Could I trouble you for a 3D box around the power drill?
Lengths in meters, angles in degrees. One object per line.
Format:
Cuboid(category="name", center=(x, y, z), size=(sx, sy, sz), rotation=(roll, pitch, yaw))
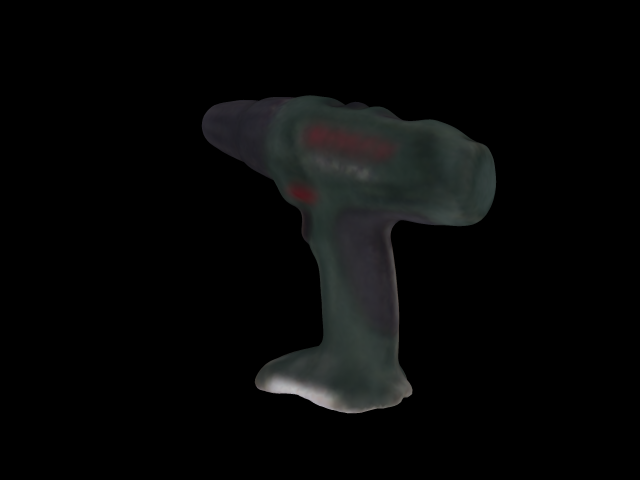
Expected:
Cuboid(category="power drill", center=(0.004, 0.001, 0.400), size=(0.228, 0.208, 0.076), rotation=(3, 6, 33))
